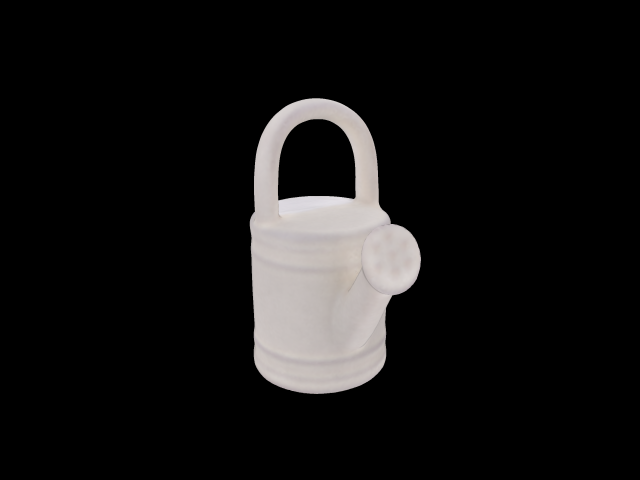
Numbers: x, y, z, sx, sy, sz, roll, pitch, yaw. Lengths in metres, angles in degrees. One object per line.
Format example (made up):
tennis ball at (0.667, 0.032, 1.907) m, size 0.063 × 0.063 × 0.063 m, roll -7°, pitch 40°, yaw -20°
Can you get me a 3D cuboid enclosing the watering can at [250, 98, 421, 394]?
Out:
watering can at (0.006, 0.001, 0.401) m, size 0.172 × 0.194 × 0.101 m, roll 15°, pitch 25°, yaw 37°
